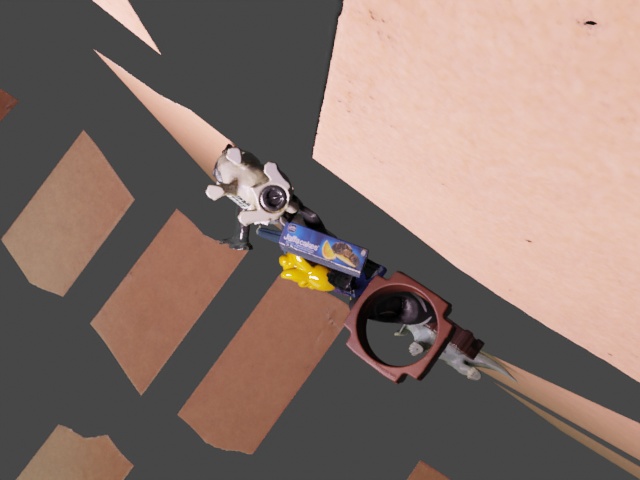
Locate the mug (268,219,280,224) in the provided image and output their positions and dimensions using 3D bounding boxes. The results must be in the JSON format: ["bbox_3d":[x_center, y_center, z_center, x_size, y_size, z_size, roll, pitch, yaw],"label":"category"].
[{"bbox_3d":[-0.173,-0.097,1.691,0.107,0.081,0.109,21,164,30],"label":"mug"}]

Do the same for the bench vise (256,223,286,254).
[{"bbox_3d":[-0.111,-0.003,1.773,0.241,0.128,0.223,16,-171,18],"label":"bench vise"}]

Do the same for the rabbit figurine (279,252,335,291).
[{"bbox_3d":[-0.022,0.076,1.432,0.162,0.122,0.173,25,-175,-42],"label":"rabbit figurine"}]

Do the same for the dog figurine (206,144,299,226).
[{"bbox_3d":[-0.121,-0.110,1.014,0.172,0.121,0.191,40,-171,-12],"label":"dog figurine"}]

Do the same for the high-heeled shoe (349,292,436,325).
[{"bbox_3d":[0.193,0.174,1.318,0.249,0.086,0.145,10,-173,0],"label":"high-heeled shoe"}]

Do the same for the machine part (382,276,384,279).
[{"bbox_3d":[0.104,0.097,1.585,0.244,0.079,0.079,30,174,44],"label":"machine part"}]

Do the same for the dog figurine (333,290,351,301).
[{"bbox_3d":[0.058,0.119,1.713,0.219,0.108,0.192,24,-175,-38],"label":"dog figurine"}]

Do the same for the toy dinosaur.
[{"bbox_3d":[0.386,0.319,1.632,0.405,0.131,0.192,31,-172,2],"label":"toy dinosaur"}]

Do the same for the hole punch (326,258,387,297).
[{"bbox_3d":[0.089,0.082,1.321,0.092,0.115,0.142,29,180,-30],"label":"hole punch"}]

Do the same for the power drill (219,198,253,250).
[{"bbox_3d":[-0.237,-0.080,1.576,0.086,0.207,0.232,10,-174,-40],"label":"power drill"}]

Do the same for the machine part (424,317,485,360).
[{"bbox_3d":[0.353,0.249,1.439,0.179,0.056,0.179,36,177,2],"label":"machine part"}]

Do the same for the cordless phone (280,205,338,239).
[{"bbox_3d":[-0.042,-0.042,1.312,0.147,0.089,0.184,34,165,27],"label":"cordless phone"}]

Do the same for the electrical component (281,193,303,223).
[{"bbox_3d":[-0.102,-0.096,1.179,0.115,0.058,0.134,36,176,19],"label":"electrical component"}]

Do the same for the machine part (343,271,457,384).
[{"bbox_3d":[0.170,0.184,1.140,0.202,0.201,0.087,34,178,23],"label":"machine part"}]

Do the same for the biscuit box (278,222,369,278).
[{"bbox_3d":[0.008,0.021,1.223,0.203,0.059,0.062,19,167,7],"label":"biscuit box"}]
